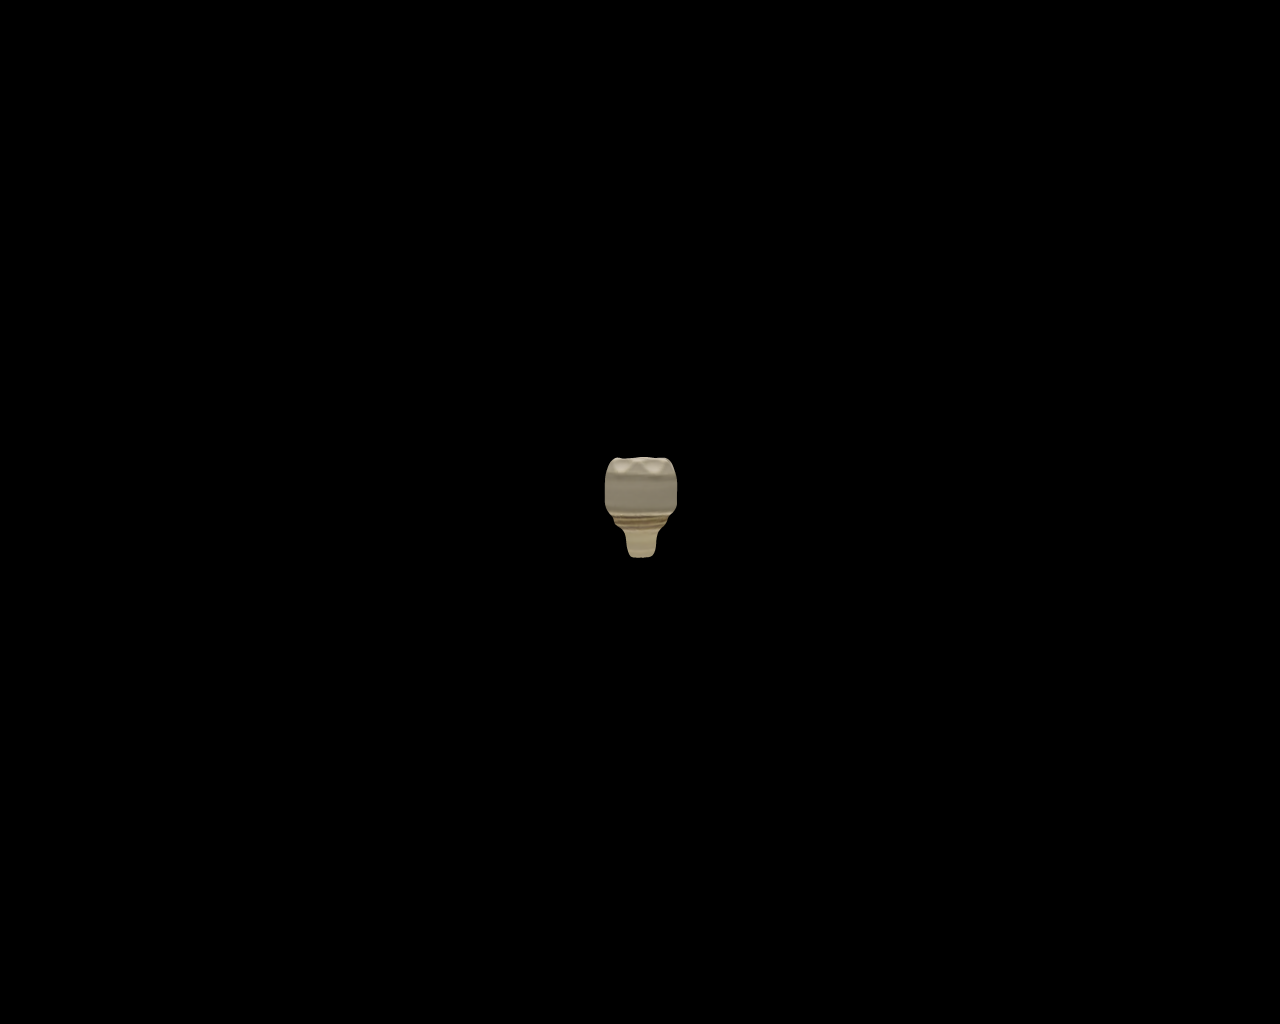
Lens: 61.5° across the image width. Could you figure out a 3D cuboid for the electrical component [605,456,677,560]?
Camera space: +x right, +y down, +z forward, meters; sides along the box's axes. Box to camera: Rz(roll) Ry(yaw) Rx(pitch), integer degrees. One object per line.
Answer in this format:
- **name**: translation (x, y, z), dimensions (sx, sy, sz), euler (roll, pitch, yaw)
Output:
- **electrical component**: translation (0.001, -0.003, 0.650), dimensions (0.043, 0.062, 0.043), euler (0, 5, 0)
